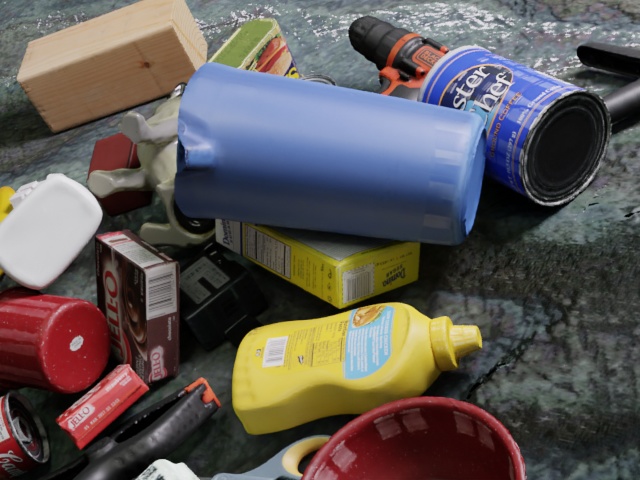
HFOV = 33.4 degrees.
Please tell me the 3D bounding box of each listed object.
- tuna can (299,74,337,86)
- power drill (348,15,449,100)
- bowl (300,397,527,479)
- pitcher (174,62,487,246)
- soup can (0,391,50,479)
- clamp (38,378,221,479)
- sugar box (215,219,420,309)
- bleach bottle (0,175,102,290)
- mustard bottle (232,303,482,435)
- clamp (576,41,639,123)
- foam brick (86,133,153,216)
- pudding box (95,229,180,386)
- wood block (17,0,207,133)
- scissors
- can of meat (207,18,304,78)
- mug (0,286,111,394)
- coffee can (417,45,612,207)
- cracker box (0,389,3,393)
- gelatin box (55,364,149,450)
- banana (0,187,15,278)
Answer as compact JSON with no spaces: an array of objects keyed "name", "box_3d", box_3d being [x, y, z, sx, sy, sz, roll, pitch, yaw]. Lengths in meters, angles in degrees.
[{"name":"tuna can","box_3d":[-0.017,-0.136,1.127,0.086,0.033,0.086,-16,40,14]},{"name":"power drill","box_3d":[0.049,-0.132,1.044,0.187,0.057,0.185,-43,55,-15]},{"name":"bowl","box_3d":[0.064,0.184,0.710,0.162,0.055,0.162,-16,40,14]},{"name":"pitcher","box_3d":[0.012,-0.069,0.889,0.243,0.145,0.149,10,60,14]},{"name":"soup can","box_3d":[-0.292,0.181,0.909,0.102,0.068,0.068,-27,39,2]},{"name":"clamp","box_3d":[-0.167,0.179,0.828,0.209,0.036,0.165,-33,10,-14]},{"name":"sugar box","box_3d":[-0.006,0.001,0.937,0.093,0.048,0.176,-16,26,-36]},{"name":"bleach bottle","box_3d":[-0.261,-0.010,1.036,0.102,0.068,0.251,-49,10,-8]},{"name":"mustard bottle","box_3d":[0.030,0.093,0.828,0.192,0.058,0.096,-13,33,17]},{"name":"clamp","box_3d":[0.306,-0.153,0.958,0.172,0.039,0.120,-9,48,15]},{"name":"foam brick","box_3d":[-0.214,-0.074,1.157,0.051,0.053,0.078,-17,39,13]},{"name":"pudding box","box_3d":[-0.161,0.058,0.936,0.039,0.113,0.090,-13,27,-38]},{"name":"wood block","box_3d":[-0.252,-0.218,1.308,0.206,0.090,0.090,-16,41,13]},{"name":"scissors","box_3d":[-0.057,0.176,0.821,0.202,0.016,0.096,11,51,38]},{"name":"can of meat","box_3d":[-0.070,-0.181,1.168,0.058,0.084,0.102,11,52,37]},{"name":"mug","box_3d":[-0.230,0.094,0.932,0.082,0.117,0.093,3,62,36]},{"name":"coffee can","box_3d":[0.166,-0.102,0.930,0.102,0.102,0.140,-39,40,-14]},{"name":"cracker box","box_3d":[-0.415,0.177,0.980,0.164,0.072,0.213,8,51,37]},{"name":"gelatin box","box_3d":[-0.183,0.137,0.890,0.073,0.030,0.089,-41,4,-16]},{"name":"banana","box_3d":[-0.361,0.010,1.153,0.070,0.037,0.197,11,46,13]}]
